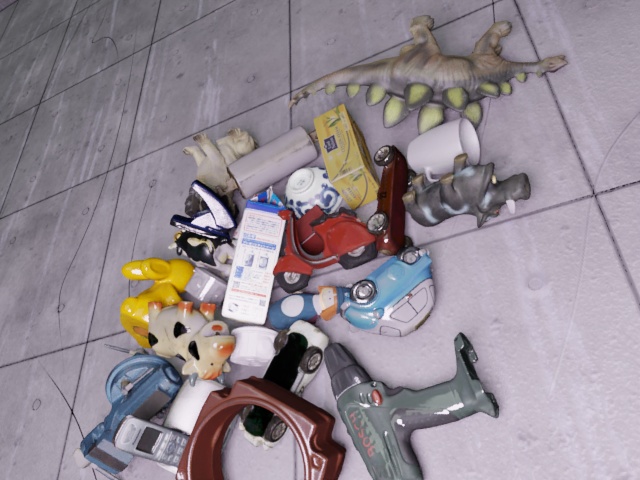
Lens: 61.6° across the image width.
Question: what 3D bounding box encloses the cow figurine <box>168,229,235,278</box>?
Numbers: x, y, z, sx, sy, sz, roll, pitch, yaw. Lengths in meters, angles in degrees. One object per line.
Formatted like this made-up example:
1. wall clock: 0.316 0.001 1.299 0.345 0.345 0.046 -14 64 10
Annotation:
1. cow figurine: -0.242 0.012 1.051 0.168 0.098 0.068 16 77 37

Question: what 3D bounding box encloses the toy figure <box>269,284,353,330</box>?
1. toy figure: -0.007 0.109 0.875 0.155 0.058 0.064 -18 85 19

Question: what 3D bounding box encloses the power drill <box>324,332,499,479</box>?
1. power drill: 0.117 0.202 0.724 0.207 0.085 0.232 -26 52 10

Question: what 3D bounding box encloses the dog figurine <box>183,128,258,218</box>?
1. dog figurine: -0.186 -0.124 1.126 0.172 0.121 0.190 -16 86 -21

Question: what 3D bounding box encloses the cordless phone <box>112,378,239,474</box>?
1. cordless phone: -0.219 0.270 0.815 0.089 0.184 0.146 8 66 40

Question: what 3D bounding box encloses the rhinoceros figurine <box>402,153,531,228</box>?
1. rhinoceros figurine: 0.219 -0.065 0.817 0.190 0.112 0.073 -15 25 38

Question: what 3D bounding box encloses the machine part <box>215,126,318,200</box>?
1. machine part: -0.093 -0.151 1.052 0.243 0.079 0.079 -33 48 -9

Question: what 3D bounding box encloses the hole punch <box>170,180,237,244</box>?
1. hole punch: -0.204 -0.053 0.988 0.092 0.116 0.142 -68 15 0

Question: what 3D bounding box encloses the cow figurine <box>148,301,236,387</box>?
1. cow figurine: -0.209 0.162 0.867 0.195 0.085 0.127 -4 82 43

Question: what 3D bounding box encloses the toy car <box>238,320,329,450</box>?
1. toy car: -0.057 0.220 0.823 0.074 0.056 0.201 25 86 33

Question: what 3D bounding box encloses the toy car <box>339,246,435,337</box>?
1. toy car: 0.114 0.089 0.794 0.162 0.109 0.103 -36 71 -8

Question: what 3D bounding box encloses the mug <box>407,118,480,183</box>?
1. mug: 0.202 -0.138 0.897 0.107 0.080 0.109 -11 63 41

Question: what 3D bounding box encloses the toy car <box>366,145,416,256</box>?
1. toy car: 0.116 -0.066 0.887 0.053 0.089 0.202 -19 52 37

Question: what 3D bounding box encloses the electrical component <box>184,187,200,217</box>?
1. electrical component: -0.258 -0.063 1.129 0.021 0.063 0.094 -21 53 25

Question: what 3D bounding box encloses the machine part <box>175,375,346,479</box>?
1. machine part: -0.083 0.305 0.730 0.201 0.087 0.201 22 86 25

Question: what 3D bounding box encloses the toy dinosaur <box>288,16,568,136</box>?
1. toy dinosaur: 0.182 -0.286 0.942 0.472 0.105 0.198 1 64 12

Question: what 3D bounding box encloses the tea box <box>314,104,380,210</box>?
1. tea box: 0.051 -0.152 0.978 0.068 0.098 0.170 -26 50 14

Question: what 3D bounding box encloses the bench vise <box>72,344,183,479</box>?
1. bench vise: -0.328 0.274 0.927 0.223 0.128 0.241 -54 25 7

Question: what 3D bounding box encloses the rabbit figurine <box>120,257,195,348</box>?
1. rabbit figurine: -0.301 0.100 1.014 0.122 0.162 0.173 -11 37 40

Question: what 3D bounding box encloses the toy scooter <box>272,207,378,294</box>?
1. toy scooter: -0.002 -0.003 0.884 0.184 0.075 0.135 -21 80 -2
